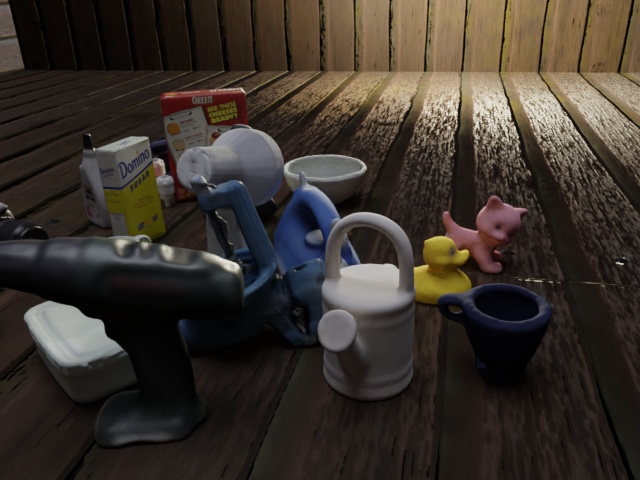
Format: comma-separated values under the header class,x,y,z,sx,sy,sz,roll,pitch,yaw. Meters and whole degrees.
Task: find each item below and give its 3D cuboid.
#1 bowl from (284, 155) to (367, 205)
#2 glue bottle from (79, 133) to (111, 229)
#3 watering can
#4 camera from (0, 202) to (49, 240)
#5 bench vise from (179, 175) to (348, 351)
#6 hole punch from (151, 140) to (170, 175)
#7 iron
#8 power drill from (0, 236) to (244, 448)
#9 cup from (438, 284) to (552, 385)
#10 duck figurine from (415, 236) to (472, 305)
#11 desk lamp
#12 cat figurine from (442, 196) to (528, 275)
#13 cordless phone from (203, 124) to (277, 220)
class,x,y,z,sx,sy,sz,roll,pitch,yaw
bowl,0.009,-0.113,1.141,0.167,0.075,0.167,-1,25,1
glue bottle,-0.410,-0.110,1.045,0.077,0.173,0.037,18,31,36
watering can,0.051,0.067,0.601,0.101,0.194,0.173,-1,25,2
camera,-0.516,-0.003,0.905,0.136,0.101,0.143,7,26,19
bench vise,-0.074,0.021,0.680,0.208,0.220,0.121,-14,27,-24
hole punch,-0.344,-0.200,1.335,0.109,0.091,0.101,-8,25,-13
iron,0.007,0.003,0.807,0.119,0.141,0.257,-9,26,-16
power drill,-0.184,0.091,0.546,0.229,0.208,0.075,-5,25,-6
cup,0.185,0.106,0.626,0.117,0.095,0.092,8,27,21
duck figurine,0.158,0.036,0.791,0.104,0.086,0.077,0,25,4
desk lamp,-0.137,-0.046,0.837,0.117,0.214,0.203,7,26,19
cat figurine,0.244,-0.016,0.860,0.127,0.118,0.067,5,25,14
cordless phone,-0.157,-0.126,1.047,0.147,0.185,0.094,13,29,30
